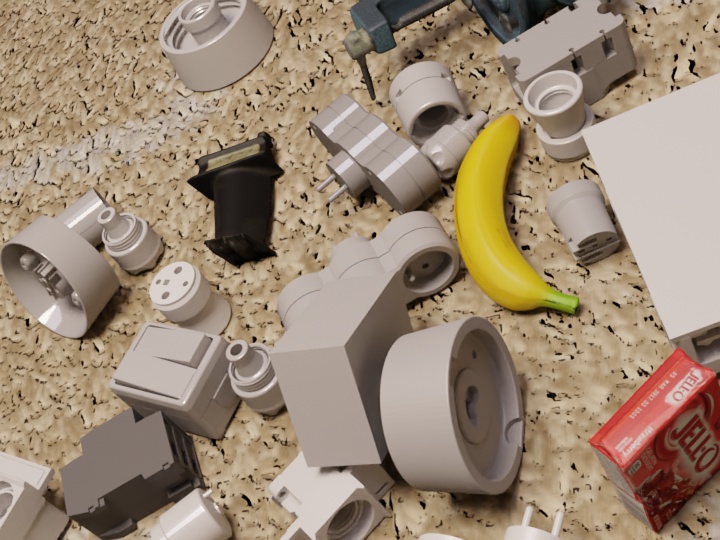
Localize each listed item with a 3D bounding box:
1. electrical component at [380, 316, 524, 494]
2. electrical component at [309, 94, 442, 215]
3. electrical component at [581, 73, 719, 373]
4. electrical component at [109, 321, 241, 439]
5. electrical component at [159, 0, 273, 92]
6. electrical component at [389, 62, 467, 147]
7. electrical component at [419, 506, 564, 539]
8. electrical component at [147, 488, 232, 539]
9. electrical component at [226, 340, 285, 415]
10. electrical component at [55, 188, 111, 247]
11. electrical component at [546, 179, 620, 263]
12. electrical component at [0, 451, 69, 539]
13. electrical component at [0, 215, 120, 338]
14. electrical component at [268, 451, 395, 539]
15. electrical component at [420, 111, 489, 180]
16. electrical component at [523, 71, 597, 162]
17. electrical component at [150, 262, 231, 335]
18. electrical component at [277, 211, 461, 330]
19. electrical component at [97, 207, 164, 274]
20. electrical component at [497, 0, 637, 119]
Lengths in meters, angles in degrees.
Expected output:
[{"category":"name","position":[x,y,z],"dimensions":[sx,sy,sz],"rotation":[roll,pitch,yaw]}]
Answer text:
[{"category":"electrical component","position":[0.052,0.086,0.666],"dimensions":[0.060,0.108,0.108],"rotation":[-11,50,30]},{"category":"electrical component","position":[-0.002,-0.083,0.866],"dimensions":[0.074,0.052,0.138],"rotation":[-41,46,-6]},{"category":"electrical component","position":[0.225,-0.030,0.690],"dimensions":[0.105,0.060,0.186],"rotation":[-22,47,12]},{"category":"electrical component","position":[-0.141,0.079,0.808],"dimensions":[0.096,0.061,0.061],"rotation":[8,59,34]},{"category":"electrical component","position":[-0.147,-0.237,1.065],"dimensions":[0.108,0.060,0.108],"rotation":[-16,48,18]},{"category":"electrical component","position":[0.056,-0.133,0.873],"dimensions":[0.055,0.055,0.047],"rotation":[-26,50,9]},{"category":"electrical component","position":[0.096,0.169,0.608],"dimensions":[0.138,0.052,0.073],"rotation":[3,57,31]},{"category":"electrical component","position":[-0.123,0.183,0.730],"dimensions":[0.078,0.040,0.040],"rotation":[-37,46,-2]},{"category":"electrical component","position":[-0.074,0.073,0.774],"dimensions":[0.043,0.062,0.043],"rotation":[-15,49,18]},{"category":"electrical component","position":[-0.261,-0.033,0.978],"dimensions":[0.081,0.043,0.043],"rotation":[-39,46,-3]},{"category":"electrical component","position":[0.156,-0.033,0.746],"dimensions":[0.040,0.040,0.046],"rotation":[-25,54,10]},{"category":"electrical component","position":[-0.283,0.177,0.808],"dimensions":[0.121,0.063,0.078],"rotation":[8,60,34]},{"category":"electrical component","position":[-0.255,0.004,0.911],"dimensions":[0.099,0.099,0.064],"rotation":[18,59,38]},{"category":"electrical component","position":[-0.022,0.150,0.699],"dimensions":[0.081,0.042,0.064],"rotation":[-46,43,-11]},{"category":"electrical component","position":[0.078,-0.102,0.849],"dimensions":[0.061,0.035,0.035],"rotation":[-45,46,-11]},{"category":"electrical component","position":[0.151,-0.114,0.802],"dimensions":[0.045,0.055,0.045],"rotation":[-16,48,19]},{"category":"electrical component","position":[-0.135,0.026,0.852],"dimensions":[0.045,0.055,0.045],"rotation":[-15,49,18]},{"category":"electrical component","position":[0.000,0.000,0.798],"dimensions":[0.138,0.052,0.073],"rotation":[-31,46,4]},{"category":"electrical component","position":[-0.202,-0.029,0.928],"dimensions":[0.043,0.062,0.043],"rotation":[-15,49,18]},{"category":"electrical component","position":[0.162,-0.161,0.834],"dimensions":[0.089,0.055,0.050],"rotation":[-30,46,5]}]
